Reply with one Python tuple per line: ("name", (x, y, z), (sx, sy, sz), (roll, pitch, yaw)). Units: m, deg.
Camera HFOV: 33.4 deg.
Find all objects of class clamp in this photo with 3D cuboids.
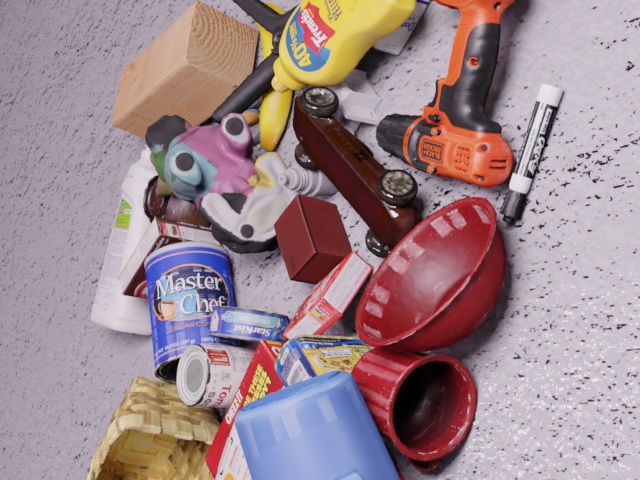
("clamp", (-0.039, -0.225, 1.186), (0.210, 0.036, 0.164), (-10, 76, 37))

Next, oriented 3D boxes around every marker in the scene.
("marker", (0.178, -0.072, 0.906), (0.020, 0.020, 0.121), (30, 106, 53))

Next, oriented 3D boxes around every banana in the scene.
("banana", (-0.054, -0.204, 1.250), (0.070, 0.037, 0.198), (135, 134, -58))

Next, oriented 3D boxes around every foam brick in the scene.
("foam brick", (-0.007, 0.001, 1.119), (0.053, 0.051, 0.078), (-49, 46, 38))

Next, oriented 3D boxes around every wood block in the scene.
("wood block", (-0.174, -0.204, 1.351), (0.207, 0.090, 0.090), (-26, 50, 50))

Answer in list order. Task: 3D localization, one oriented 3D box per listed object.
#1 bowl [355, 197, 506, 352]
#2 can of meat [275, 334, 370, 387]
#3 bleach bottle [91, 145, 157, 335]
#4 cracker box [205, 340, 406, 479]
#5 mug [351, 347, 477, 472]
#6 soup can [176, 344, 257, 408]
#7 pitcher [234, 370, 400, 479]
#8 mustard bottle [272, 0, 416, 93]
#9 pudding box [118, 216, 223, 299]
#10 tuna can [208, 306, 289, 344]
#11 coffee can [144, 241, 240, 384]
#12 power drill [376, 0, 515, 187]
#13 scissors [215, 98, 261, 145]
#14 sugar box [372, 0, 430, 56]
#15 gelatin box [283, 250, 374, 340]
("bowl", (0.106, 0.041, 0.915), (0.162, 0.055, 0.162), (-43, 20, 19))
("can of meat", (0.016, 0.135, 1.011), (0.084, 0.101, 0.057), (55, 130, 47))
("bleach bottle", (-0.246, -0.003, 1.444), (0.103, 0.068, 0.251), (9, 87, 55))
("cracker box", (-0.022, 0.229, 1.068), (0.214, 0.072, 0.164), (50, 121, 48))
("mug", (0.080, 0.149, 0.941), (0.082, 0.093, 0.117), (13, 123, 60))
("soup can", (-0.096, 0.150, 1.162), (0.069, 0.102, 0.068), (-18, 68, 51))
("pitcher", (0.022, 0.236, 0.878), (0.149, 0.144, 0.243), (-23, 87, 26))
("mustard bottle", (0.012, -0.209, 1.062), (0.192, 0.058, 0.096), (-40, 58, 41))
("pudding box", (-0.187, 0.028, 1.329), (0.114, 0.089, 0.039), (-56, 41, 30))
("tuna can", (-0.077, 0.094, 1.164), (0.086, 0.086, 0.034), (-3, 78, 54))
("coffee can", (-0.149, 0.086, 1.251), (0.103, 0.102, 0.140), (-36, 54, 44))
("power drill", (0.114, -0.151, 0.961), (0.185, 0.057, 0.188), (26, 117, 56))
("scissors", (-0.120, -0.156, 1.344), (0.202, 0.016, 0.096), (5, 85, 54))
("sugar box", (0.086, -0.284, 1.063), (0.176, 0.048, 0.093), (-58, 42, 26))
("gelatin box", (0.008, 0.059, 1.061), (0.073, 0.030, 0.089), (-45, 6, 41))
